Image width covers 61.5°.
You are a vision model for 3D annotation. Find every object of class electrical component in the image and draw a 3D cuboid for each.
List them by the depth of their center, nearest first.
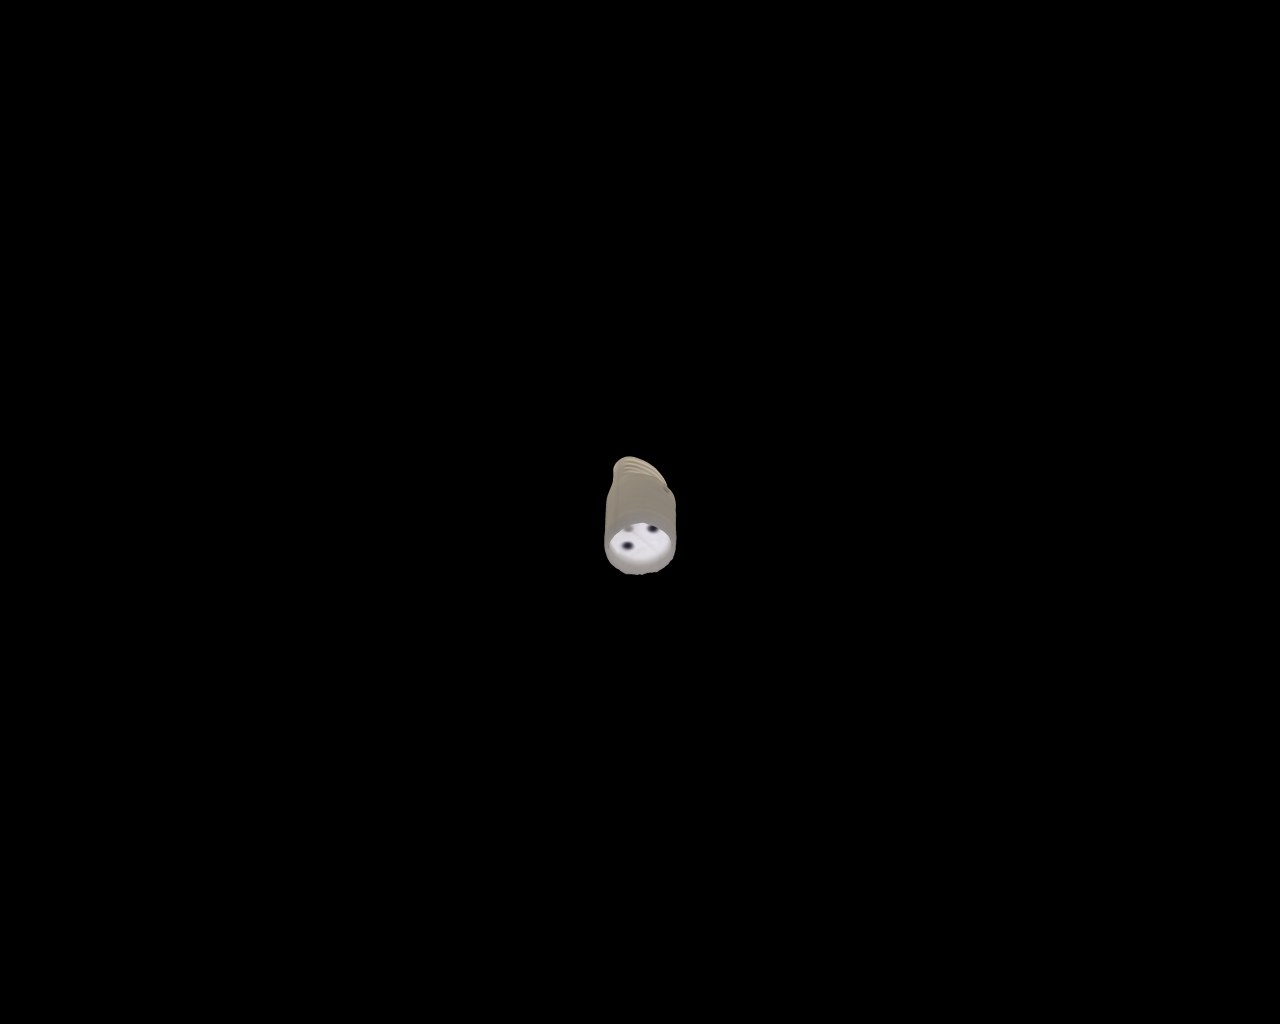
[{"bbox_3d":[0.001,-0.003,0.650,0.043,0.043,0.081,0,39,0],"label":"electrical component"}]
